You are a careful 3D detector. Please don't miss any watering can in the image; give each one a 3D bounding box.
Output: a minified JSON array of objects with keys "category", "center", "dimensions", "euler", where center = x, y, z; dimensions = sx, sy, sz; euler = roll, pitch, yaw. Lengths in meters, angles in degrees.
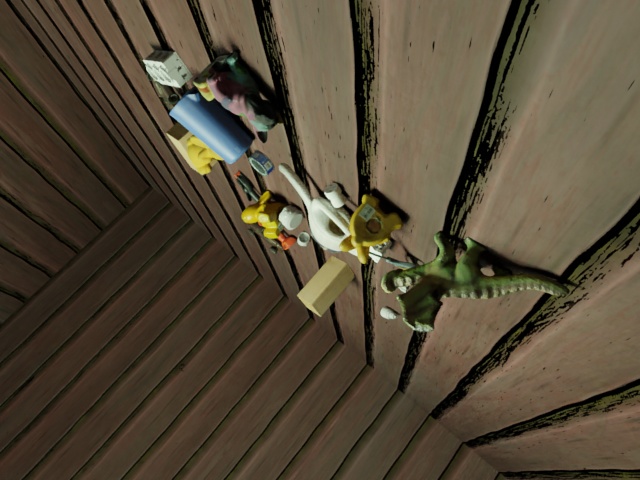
[{"category":"watering can","center":[0.005,-0.077,1.533],"dimensions":[0.350,0.105,0.221],"euler":[47,167,10]}]

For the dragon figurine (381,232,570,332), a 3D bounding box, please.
[{"category":"dragon figurine","center":[0.283,0.113,1.100],"dimensions":[0.413,0.245,0.120],"euler":[21,149,56]}]
